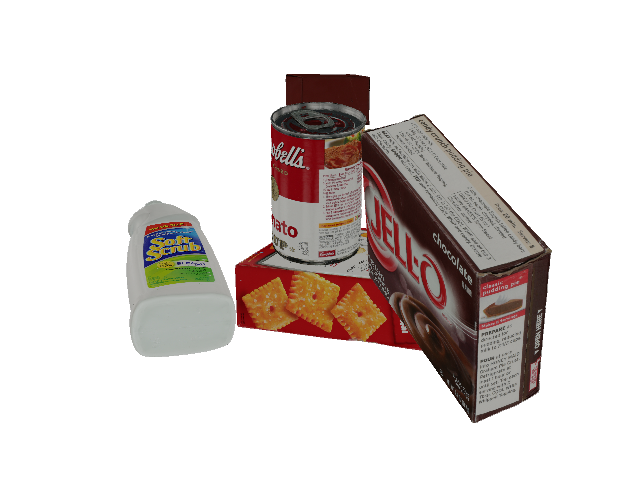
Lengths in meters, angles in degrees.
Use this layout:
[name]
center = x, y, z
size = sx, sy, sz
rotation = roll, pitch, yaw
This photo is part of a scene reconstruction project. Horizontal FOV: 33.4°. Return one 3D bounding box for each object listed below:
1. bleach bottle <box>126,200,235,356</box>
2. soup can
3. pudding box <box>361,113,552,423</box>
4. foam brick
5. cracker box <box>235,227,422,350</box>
[bleach bottle]
center = -0.159, 0.024, 1.092
size = 0.102, 0.068, 0.251
rotation = -4, 28, -17
[soup can]
center = -0.002, -0.042, 0.775
size = 0.068, 0.102, 0.068
rotation = 1, 27, -1
[pudding box]
center = 0.057, 0.010, 0.480
size = 0.039, 0.090, 0.114
rotation = -21, 43, -15
[foam brick]
center = 0.007, -0.148, 1.120
size = 0.078, 0.051, 0.053
rotation = -2, 12, -19
[cracker box]
center = 0.048, 0.042, 1.019
size = 0.214, 0.072, 0.164
rotation = 6, 17, 21
